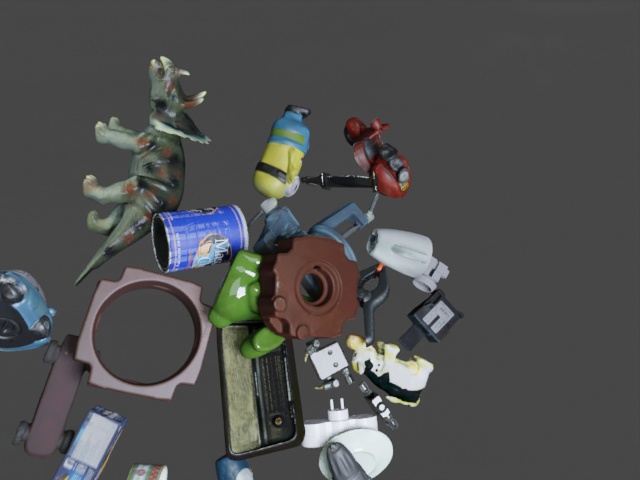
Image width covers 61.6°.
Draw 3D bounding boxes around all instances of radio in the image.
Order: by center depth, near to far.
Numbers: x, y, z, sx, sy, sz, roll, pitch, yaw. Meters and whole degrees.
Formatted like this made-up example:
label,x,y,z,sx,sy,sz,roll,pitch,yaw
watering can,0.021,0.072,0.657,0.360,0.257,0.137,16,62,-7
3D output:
label,x,y,z,sx,sy,sz,roll,pitch,yaw
radio,-0.103,0.248,0.921,0.131,0.073,0.229,-6,70,-9

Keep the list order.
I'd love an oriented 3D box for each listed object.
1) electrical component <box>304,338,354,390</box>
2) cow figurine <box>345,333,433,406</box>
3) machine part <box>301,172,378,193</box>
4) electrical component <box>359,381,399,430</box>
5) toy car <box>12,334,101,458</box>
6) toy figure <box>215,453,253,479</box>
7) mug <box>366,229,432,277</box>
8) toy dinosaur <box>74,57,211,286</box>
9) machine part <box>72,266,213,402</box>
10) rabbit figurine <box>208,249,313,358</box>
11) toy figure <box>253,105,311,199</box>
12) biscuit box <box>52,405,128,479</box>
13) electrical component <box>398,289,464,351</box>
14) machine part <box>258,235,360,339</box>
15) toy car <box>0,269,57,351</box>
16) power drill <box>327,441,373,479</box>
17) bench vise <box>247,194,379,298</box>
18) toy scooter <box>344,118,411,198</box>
label,x,y,z,sx,sy,sz,roll,pitch,yaw
electrical component,0.012,0.225,0.975,0.078,0.045,0.102,-19,83,-9
cow figurine,0.115,0.234,0.979,0.167,0.068,0.098,22,84,-2
machine part,0.040,-0.109,1.004,0.139,0.084,0.039,3,88,15
electrical component,0.104,0.296,0.966,0.021,0.063,0.094,-35,85,-11
toy car,-0.440,0.261,0.905,0.089,0.053,0.202,18,77,-20
toy figure,-0.131,0.438,0.911,0.064,0.058,0.154,-22,82,-21
mug,0.145,0.021,0.988,0.107,0.110,0.080,17,98,-16
toy dinosaur,-0.307,-0.109,0.960,0.192,0.131,0.404,8,86,-6
machine part,-0.292,0.158,0.908,0.201,0.087,0.201,17,70,-16
rabbit figurine,-0.085,0.112,0.883,0.170,0.121,0.159,23,62,-10
toy figure,-0.069,-0.164,1.015,0.089,0.082,0.180,11,86,13
biscuit box,-0.396,0.381,0.885,0.059,0.063,0.202,26,79,-3
electrical component,0.202,0.156,1.012,0.119,0.048,0.075,-38,87,-14
machine part,-0.014,0.075,0.852,0.179,0.056,0.179,5,81,-32
toy car,-0.513,0.104,0.893,0.109,0.161,0.103,-10,37,-3
power drill,0.011,0.472,0.897,0.207,0.086,0.231,-38,108,-12
bench vise,0.002,-0.007,0.982,0.240,0.128,0.224,-36,78,-32
toy scooter,0.115,-0.165,1.011,0.075,0.135,0.184,-36,88,-14
